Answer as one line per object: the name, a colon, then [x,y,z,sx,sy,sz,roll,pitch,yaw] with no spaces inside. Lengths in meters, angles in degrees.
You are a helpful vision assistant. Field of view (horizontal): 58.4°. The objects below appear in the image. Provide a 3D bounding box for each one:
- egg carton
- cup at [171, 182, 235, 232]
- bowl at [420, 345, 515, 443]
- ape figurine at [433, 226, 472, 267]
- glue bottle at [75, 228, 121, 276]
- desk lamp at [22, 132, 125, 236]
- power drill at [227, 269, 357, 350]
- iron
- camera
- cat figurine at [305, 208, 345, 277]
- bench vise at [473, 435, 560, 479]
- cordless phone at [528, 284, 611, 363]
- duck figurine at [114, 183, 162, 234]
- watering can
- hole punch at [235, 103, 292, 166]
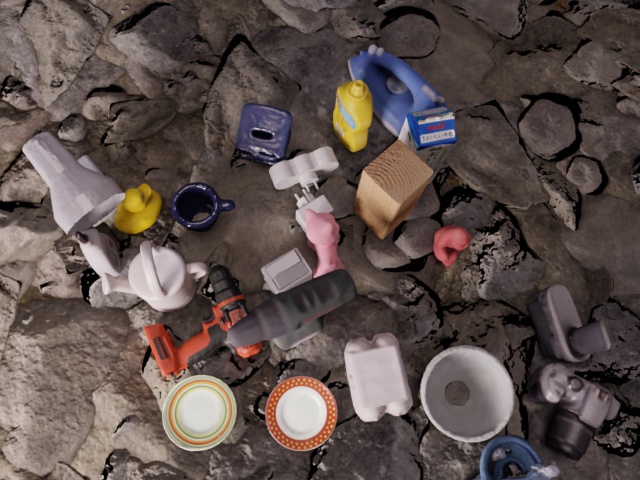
egg carton: [0.104,0.248,1.041,0.107,0.069,0.150,-11,74,-6]
cup: [-0.219,-0.054,1.103,0.118,0.095,0.091,-4,73,-4]
bowl: [0.259,0.278,1.037,0.167,0.075,0.167,1,73,-3]
ape figurine: [0.261,0.002,1.112,0.078,0.092,0.076,-15,74,-7]
glue bottle: [-0.405,0.014,1.032,0.037,0.173,0.078,-15,74,-7]
desk lamp: [-0.443,-0.095,1.041,0.118,0.213,0.203,-40,79,-13]
power drill: [-0.047,0.133,0.996,0.230,0.208,0.075,-29,76,-11]
iron: [0.155,-0.325,1.179,0.258,0.141,0.119,44,76,10]
camera: [0.447,0.311,1.024,0.143,0.101,0.137,29,74,6]
cat figurine: [0.010,0.004,1.085,0.067,0.118,0.128,-12,74,-6]
bench vise: [0.303,0.413,0.923,0.121,0.220,0.207,29,74,6]
cordless phone: [0.462,0.144,1.031,0.094,0.185,0.147,-14,74,-7]
duck figurine: [-0.357,-0.065,1.104,0.077,0.086,0.105,37,75,8]
watering can: [-0.291,0.066,1.011,0.173,0.194,0.101,-33,77,-12]
hole punch: [-0.111,-0.212,1.158,0.108,0.091,0.101,12,73,1]
